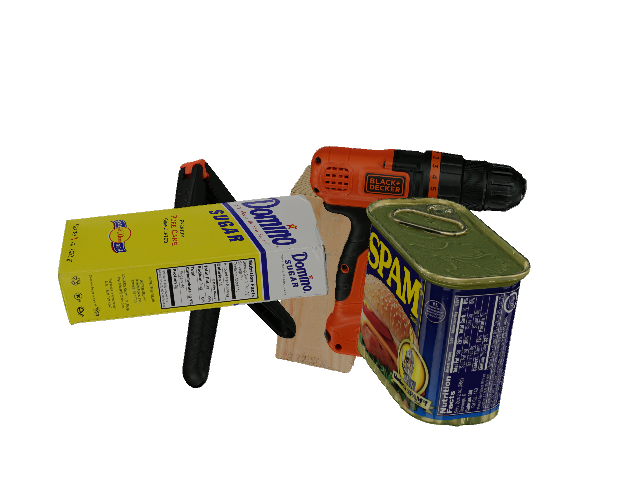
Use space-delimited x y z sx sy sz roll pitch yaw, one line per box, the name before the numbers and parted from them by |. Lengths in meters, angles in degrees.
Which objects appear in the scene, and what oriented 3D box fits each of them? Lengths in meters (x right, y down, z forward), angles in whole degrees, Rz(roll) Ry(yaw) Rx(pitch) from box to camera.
power drill | 0.078 0.012 0.934 0.184 0.188 0.057 6 17 7
wood block | 0.010 0.032 1.199 0.090 0.206 0.090 11 25 10
can of meat | 0.058 0.035 0.548 0.057 0.084 0.102 -3 24 -19
clamp | -0.092 0.025 1.043 0.036 0.210 0.164 -11 0 35
sugar box | -0.088 0.010 0.740 0.176 0.048 0.093 -9 26 -6
